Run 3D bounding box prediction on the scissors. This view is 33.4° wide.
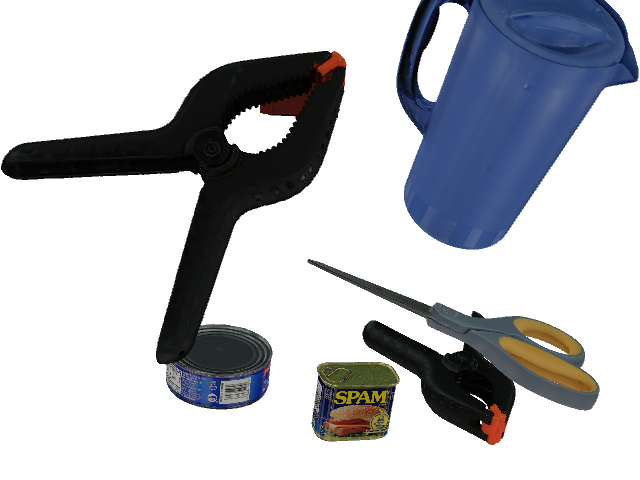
[{"bbox_3d":[0.095,0.050,0.710,0.202,0.016,0.096,29,23,17],"label":"scissors"}]

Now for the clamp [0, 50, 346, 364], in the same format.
[{"bbox_3d":[-0.061,-0.037,0.636,0.210,0.164,0.036,-32,-16,-12],"label":"clamp"}]

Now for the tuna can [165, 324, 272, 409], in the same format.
[{"bbox_3d":[-0.083,0.102,0.870,0.086,0.034,0.086,5,22,-2],"label":"tuna can"}]

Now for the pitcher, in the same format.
[{"bbox_3d":[0.150,-0.112,0.942,0.144,0.149,0.243,-9,-38,-27],"label":"pitcher"}]

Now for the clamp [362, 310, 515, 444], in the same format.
[{"bbox_3d":[0.125,0.111,0.929,0.120,0.039,0.172,-14,35,-22],"label":"clamp"}]

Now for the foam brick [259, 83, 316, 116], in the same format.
[{"bbox_3d":[-0.023,-0.161,1.162,0.078,0.051,0.053,0,11,-18],"label":"foam brick"}]

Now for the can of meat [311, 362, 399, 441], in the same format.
[{"bbox_3d":[0.042,0.204,1.347,0.102,0.084,0.057,1,23,-16],"label":"can of meat"}]
